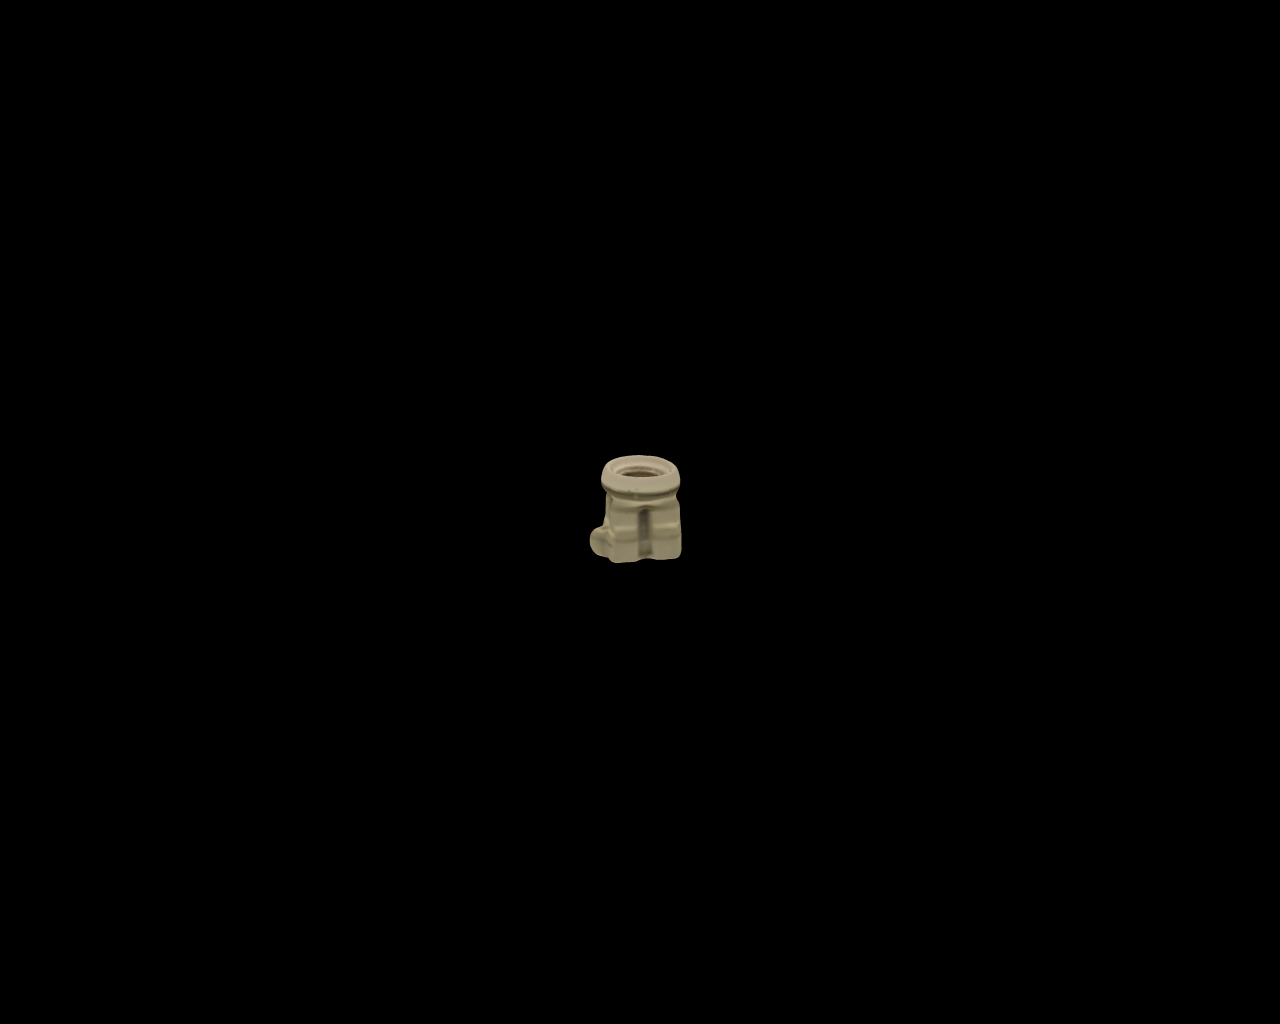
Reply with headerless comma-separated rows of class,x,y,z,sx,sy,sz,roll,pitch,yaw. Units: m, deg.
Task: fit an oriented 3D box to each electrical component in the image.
electrical component,0.001,-0.003,0.650,0.066,0.055,0.048,-4,24,-9
